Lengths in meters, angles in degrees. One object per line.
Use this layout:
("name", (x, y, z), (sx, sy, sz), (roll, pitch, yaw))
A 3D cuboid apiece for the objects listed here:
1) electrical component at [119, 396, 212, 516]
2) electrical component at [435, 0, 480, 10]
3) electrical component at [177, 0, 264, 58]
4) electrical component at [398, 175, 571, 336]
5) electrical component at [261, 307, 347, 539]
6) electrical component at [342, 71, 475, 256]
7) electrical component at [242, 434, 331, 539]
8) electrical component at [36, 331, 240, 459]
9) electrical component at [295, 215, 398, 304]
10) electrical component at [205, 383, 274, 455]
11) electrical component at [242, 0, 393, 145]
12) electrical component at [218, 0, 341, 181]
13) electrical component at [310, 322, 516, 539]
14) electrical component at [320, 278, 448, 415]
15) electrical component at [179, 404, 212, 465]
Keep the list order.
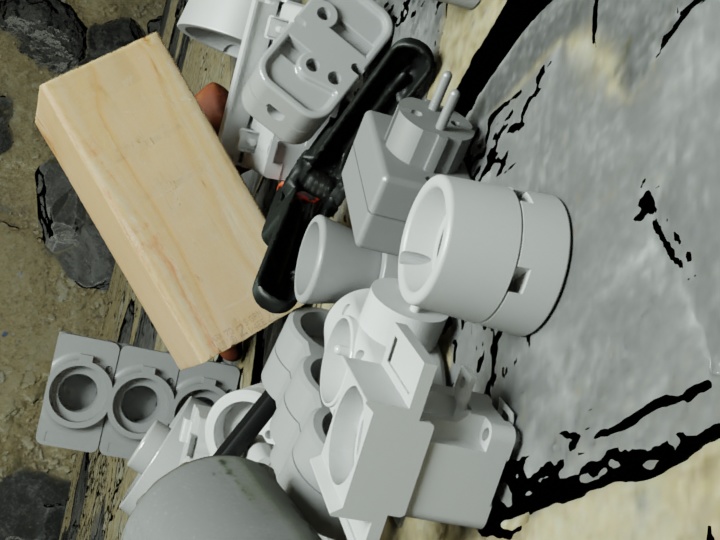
("electrical component", (-0.141, 0.147, 0.817), (0.108, 0.060, 0.108), (-56, 6, 9))
("electrical component", (0.039, -0.153, 0.538), (0.040, 0.046, 0.040), (-167, 90, -74))
("electrical component", (-0.104, -0.228, 0.969), (0.108, 0.108, 0.060), (-162, 91, -74))
("electrical component", (0.045, -0.007, 0.405), (0.055, 0.047, 0.055), (-167, 90, -74))
("electrical component", (-0.021, 0.084, 0.533), (0.073, 0.052, 0.138), (-64, 21, 23))
("electrical component", (0.028, -0.054, 0.495), (0.065, 0.047, 0.076), (-101, 29, -54))
("electrical component", (-0.046, 0.143, 0.587), (0.056, 0.050, 0.089), (-154, 78, -74))
("electrical component", (-0.184, 0.109, 0.894), (0.062, 0.150, 0.089), (176, 106, -75))
("electrical component", (0.000, 0.000, 0.535), (0.045, 0.055, 0.045), (-168, 90, -74))
("electrical component", (-0.065, 0.136, 0.658), (0.074, 0.052, 0.138), (-3, -75, -74))
("electrical component", (-0.029, -0.130, 0.684), (0.095, 0.054, 0.059), (-55, 7, -23))
("electrical component", (-0.049, -0.126, 0.765), (0.063, 0.079, 0.121), (32, 110, 53))
("electrical component", (0.020, 0.066, 0.402), (0.042, 0.064, 0.081), (-123, 49, -69))
("electrical component", (0.015, 0.030, 0.481), (0.077, 0.044, 0.079), (-109, 35, -60))
("electrical component", (-0.097, 0.156, 0.726), (0.079, 0.063, 0.121), (-150, 74, -73))
